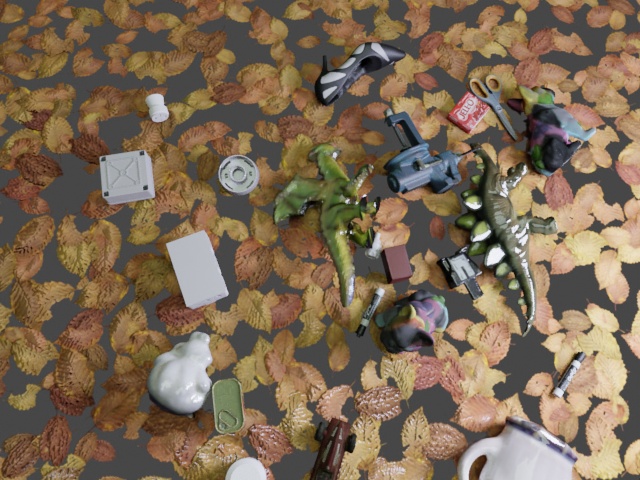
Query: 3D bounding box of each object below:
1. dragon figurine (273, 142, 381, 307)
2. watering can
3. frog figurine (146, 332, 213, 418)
[{"bbox_3d":[0.004,-0.060,1.199,0.243,0.120,0.417,6,66,22],"label":"dragon figurine"},{"bbox_3d":[0.449,0.506,1.035,0.349,0.102,0.227,31,73,7],"label":"watering can"},{"bbox_3d":[-0.275,0.272,1.063,0.138,0.121,0.160,28,85,25],"label":"frog figurine"}]
